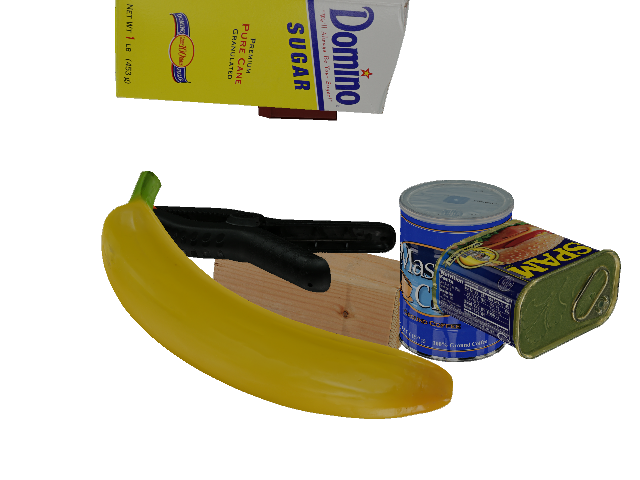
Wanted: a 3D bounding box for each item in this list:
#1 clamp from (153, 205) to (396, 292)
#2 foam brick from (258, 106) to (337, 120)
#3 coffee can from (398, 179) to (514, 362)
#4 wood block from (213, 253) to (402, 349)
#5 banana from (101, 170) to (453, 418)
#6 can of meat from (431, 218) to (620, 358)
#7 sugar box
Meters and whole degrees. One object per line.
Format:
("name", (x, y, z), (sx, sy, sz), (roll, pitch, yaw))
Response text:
("clamp", (-0.057, 0.000, 0.835), (0.210, 0.036, 0.164), (8, 13, 13))
("foam brick", (-0.025, -0.158, 1.157), (0.078, 0.051, 0.053), (0, 11, -18))
("coffee can", (0.123, 0.026, 0.983), (0.103, 0.140, 0.103), (-1, 22, 0))
("wood block", (-0.008, 0.058, 1.177), (0.206, 0.091, 0.090), (14, 22, 17))
("banana", (-0.036, 0.031, 0.479), (0.198, 0.069, 0.037), (34, -24, 24))
("can of meat", (0.139, 0.029, 0.730), (0.101, 0.057, 0.084), (-19, 29, -34))
("sugar box", (-0.039, -0.129, 0.670), (0.176, 0.048, 0.093), (4, -40, -7))
